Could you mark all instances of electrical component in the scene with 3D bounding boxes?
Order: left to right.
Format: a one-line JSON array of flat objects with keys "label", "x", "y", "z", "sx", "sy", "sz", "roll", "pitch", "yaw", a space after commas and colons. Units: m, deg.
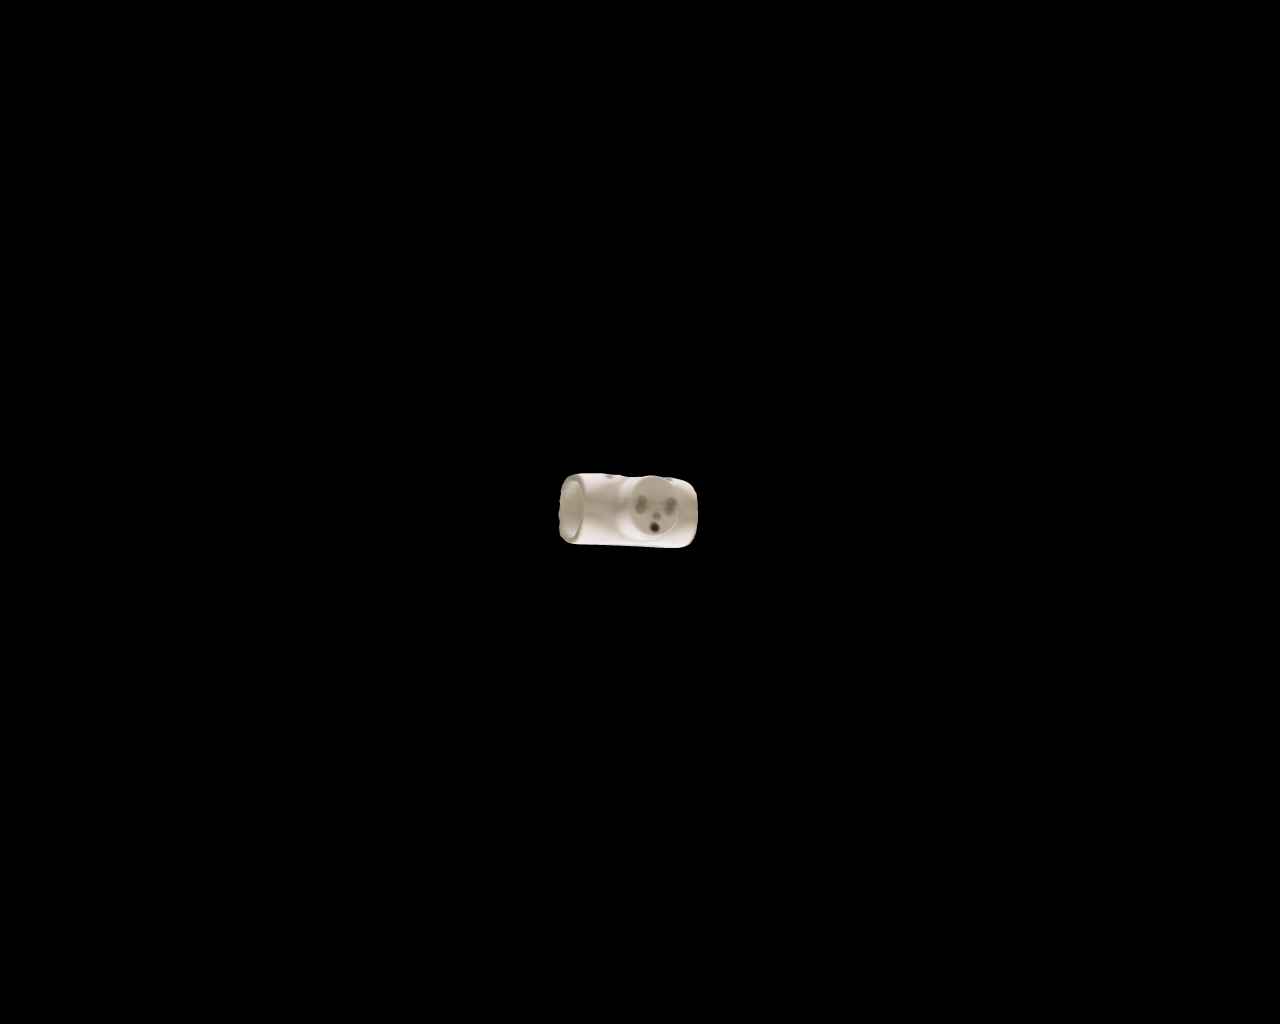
[{"label": "electrical component", "x": 0.001, "y": -0.003, "z": 0.650, "sx": 0.077, "sy": 0.044, "sz": 0.079, "roll": 3, "pitch": -7, "yaw": -26}]
